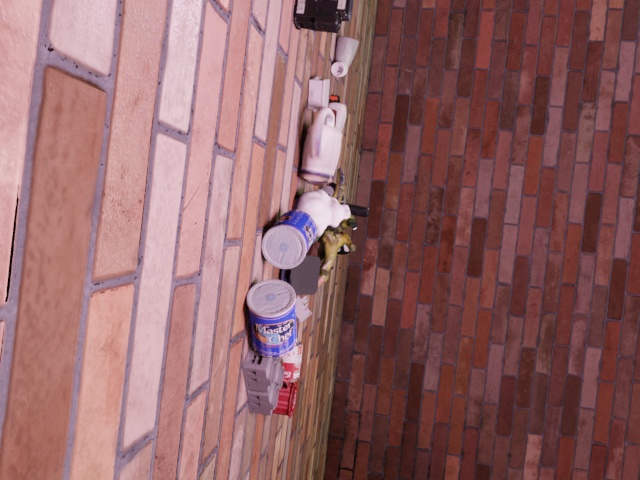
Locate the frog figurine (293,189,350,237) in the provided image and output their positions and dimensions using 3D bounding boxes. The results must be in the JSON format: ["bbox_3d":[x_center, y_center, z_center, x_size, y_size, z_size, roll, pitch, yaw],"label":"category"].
[{"bbox_3d":[0.004,-0.074,1.469,0.120,0.159,0.140,76,22,-64],"label":"frog figurine"}]

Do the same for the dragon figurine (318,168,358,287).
[{"bbox_3d":[0.022,-0.030,1.776,0.238,0.121,0.420,-44,-146,48],"label":"dragon figurine"}]

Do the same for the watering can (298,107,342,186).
[{"bbox_3d":[0.013,-0.270,1.528,0.348,0.104,0.224,-18,119,-81],"label":"watering can"}]
